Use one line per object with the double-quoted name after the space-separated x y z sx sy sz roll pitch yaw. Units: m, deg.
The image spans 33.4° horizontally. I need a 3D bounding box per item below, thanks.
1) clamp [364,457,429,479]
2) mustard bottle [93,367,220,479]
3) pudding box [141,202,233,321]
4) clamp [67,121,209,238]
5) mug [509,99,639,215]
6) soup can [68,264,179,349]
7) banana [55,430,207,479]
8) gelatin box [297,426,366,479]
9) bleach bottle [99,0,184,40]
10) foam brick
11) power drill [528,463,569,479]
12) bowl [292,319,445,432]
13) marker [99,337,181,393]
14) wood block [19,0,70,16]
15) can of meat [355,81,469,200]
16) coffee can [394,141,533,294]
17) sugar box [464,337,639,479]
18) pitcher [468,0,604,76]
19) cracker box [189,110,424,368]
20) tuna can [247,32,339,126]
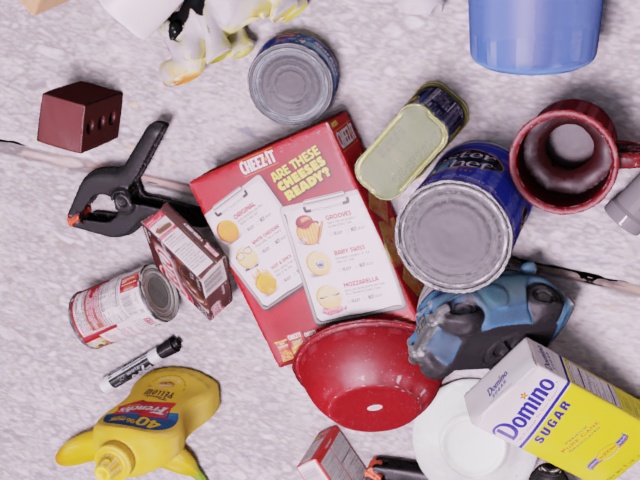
0.132 0.313 1.143 0.210 0.036 0.165 31 110 6 "clamp"
-0.184 0.200 1.129 0.096 0.191 0.058 7 111 17 "mustard bottle"
-0.134 0.024 1.090 0.090 0.039 0.113 42 159 18 "pudding box"
-0.201 -0.057 1.127 0.172 0.039 0.120 -10 105 22 "clamp"
0.232 -0.078 0.944 0.117 0.081 0.093 1 109 20 "mug"
-0.214 0.072 1.163 0.102 0.068 0.068 -21 101 24 "soup can"
-0.227 0.250 1.249 0.198 0.037 0.070 6 110 17 "banana"
0.019 0.256 1.144 0.030 0.073 0.089 -29 98 27 "gelatin box"
-0.102 -0.301 0.972 0.251 0.103 0.068 -43 132 11 "bleach bottle"
-0.246 -0.127 1.097 0.051 0.078 0.053 18 114 14 "foam brick"
0.159 0.304 1.082 0.188 0.057 0.184 3 109 12 "power drill"
0.053 0.145 1.057 0.162 0.055 0.162 -1 141 -1 "bowl"
-0.203 0.141 1.211 0.121 0.020 0.020 -31 97 26 "marker"
-0.231 -0.316 0.972 0.090 0.090 0.206 48 141 5 "wood block"
0.084 -0.090 0.990 0.057 0.083 0.102 41 117 1 "can of meat"
0.134 -0.024 0.965 0.103 0.140 0.103 6 111 17 "coffee can"
0.233 0.167 1.012 0.176 0.048 0.093 26 120 -25 "sugar box"
0.190 -0.265 0.875 0.149 0.144 0.243 11 116 28 "pitcher"
-0.007 0.001 1.063 0.164 0.072 0.213 -21 100 24 "cracker box"
-0.026 -0.153 1.025 0.086 0.033 0.086 4 117 8 "tuna can"
